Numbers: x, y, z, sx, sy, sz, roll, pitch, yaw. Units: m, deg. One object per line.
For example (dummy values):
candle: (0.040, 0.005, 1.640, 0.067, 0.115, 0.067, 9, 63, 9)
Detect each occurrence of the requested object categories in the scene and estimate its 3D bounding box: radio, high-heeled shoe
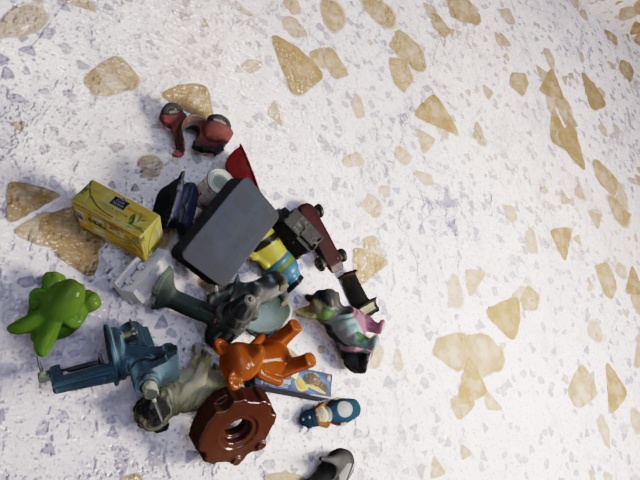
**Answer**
radio: (-0.205, -0.017, 1.192, 0.131, 0.073, 0.229, 46, 69, -26)
high-heeled shoe: (0.000, 0.584, 1.200, 0.145, 0.086, 0.248, 41, 69, -48)

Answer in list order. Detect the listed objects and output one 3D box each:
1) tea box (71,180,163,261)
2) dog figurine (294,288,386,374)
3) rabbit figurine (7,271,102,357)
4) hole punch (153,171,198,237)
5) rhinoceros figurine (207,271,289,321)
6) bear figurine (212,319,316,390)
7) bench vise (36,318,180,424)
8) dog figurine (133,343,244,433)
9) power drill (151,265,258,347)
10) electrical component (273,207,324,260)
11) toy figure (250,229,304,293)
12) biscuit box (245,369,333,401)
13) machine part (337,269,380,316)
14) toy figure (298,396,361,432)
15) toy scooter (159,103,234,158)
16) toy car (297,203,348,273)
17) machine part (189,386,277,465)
tea box: (-0.415, -0.040, 1.109, 0.170, 0.098, 0.068, 27, 57, 6)
dog figurine: (0.043, 0.217, 1.331, 0.219, 0.191, 0.108, 24, 36, 11)
rabbit figurine: (-0.492, 0.123, 0.989, 0.121, 0.170, 0.159, 43, 55, -11)
hole punch: (-0.315, -0.067, 1.212, 0.092, 0.116, 0.142, 28, 59, -30)
rhinoceros figurine: (-0.161, 0.119, 1.222, 0.190, 0.073, 0.112, -18, 46, -19)
bear figurine: (-0.116, 0.233, 1.100, 0.195, 0.132, 0.120, 27, 33, -60)
bench vise: (-0.393, 0.241, 1.006, 0.240, 0.128, 0.224, -10, 40, -26)
dog figurine: (-0.265, 0.335, 1.108, 0.172, 0.121, 0.190, 43, 70, -8)
power drill: (-0.242, 0.134, 1.121, 0.207, 0.232, 0.086, 23, 52, -5)
electrical component: (-0.075, -0.018, 1.336, 0.134, 0.115, 0.058, 44, 51, -10)
toy figure: (-0.110, 0.042, 1.309, 0.089, 0.082, 0.180, -45, 96, -4)
biscuit box: (-0.071, 0.324, 1.240, 0.202, 0.063, 0.059, 18, 61, -25)
machine part: (0.103, 0.145, 1.434, 0.084, 0.039, 0.139, -30, 91, -28)
toy figure: (0.023, 0.409, 1.272, 0.154, 0.057, 0.064, -2, 34, -31)
toy scooter: (-0.303, -0.251, 1.309, 0.184, 0.075, 0.135, 12, 66, -24)
toy car: (-0.003, -0.004, 1.413, 0.089, 0.053, 0.202, -23, 81, -34)
machine part: (-0.175, 0.378, 1.099, 0.179, 0.056, 0.179, -14, 121, -25)
